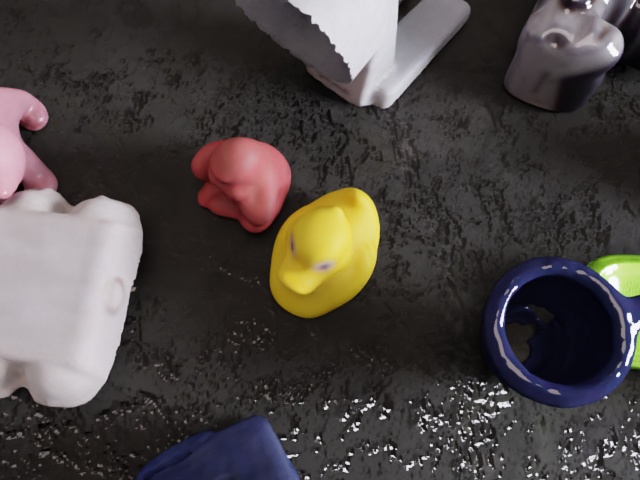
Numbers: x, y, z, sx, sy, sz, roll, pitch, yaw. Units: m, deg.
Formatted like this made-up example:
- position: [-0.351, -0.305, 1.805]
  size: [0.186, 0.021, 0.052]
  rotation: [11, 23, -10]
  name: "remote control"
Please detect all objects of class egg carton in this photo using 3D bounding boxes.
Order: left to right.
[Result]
- position: [-0.187, 0.038, 0.404]
  size: [0.107, 0.069, 0.150]
  rotation: [7, 74, 2]
  name: "egg carton"

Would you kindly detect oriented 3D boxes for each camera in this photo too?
- position: [0.240, -0.174, 0.454]
  size: [0.136, 0.101, 0.143]
  rotation: [26, 75, 7]
  name: "camera"

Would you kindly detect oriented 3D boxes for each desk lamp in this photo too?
- position: [0.027, -0.185, 0.396]
  size: [0.118, 0.213, 0.203]
  rotation: [39, 77, 10]
  name: "desk lamp"

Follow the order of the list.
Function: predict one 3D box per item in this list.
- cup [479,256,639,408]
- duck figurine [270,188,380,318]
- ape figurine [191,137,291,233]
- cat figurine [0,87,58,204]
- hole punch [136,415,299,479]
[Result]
- position: [0.157, 0.062, 0.387]
  size: [0.118, 0.095, 0.091]
  rotation: [-14, 74, -4]
  name: "cup"
- position: [0.004, 0.001, 0.408]
  size: [0.077, 0.086, 0.105]
  rotation: [33, 76, 9]
  name: "duck figurine"
- position: [-0.058, -0.047, 0.418]
  size: [0.076, 0.092, 0.078]
  rotation: [-24, 75, -7]
  name: "ape figurine"
- position: [-0.245, -0.072, 0.411]
  size: [0.067, 0.118, 0.128]
  rotation: [-18, 74, -5]
  name: "cat figurine"
- position: [-0.064, 0.171, 0.355]
  size: [0.109, 0.091, 0.101]
  rotation: [-28, 76, -8]
  name: "hole punch"
